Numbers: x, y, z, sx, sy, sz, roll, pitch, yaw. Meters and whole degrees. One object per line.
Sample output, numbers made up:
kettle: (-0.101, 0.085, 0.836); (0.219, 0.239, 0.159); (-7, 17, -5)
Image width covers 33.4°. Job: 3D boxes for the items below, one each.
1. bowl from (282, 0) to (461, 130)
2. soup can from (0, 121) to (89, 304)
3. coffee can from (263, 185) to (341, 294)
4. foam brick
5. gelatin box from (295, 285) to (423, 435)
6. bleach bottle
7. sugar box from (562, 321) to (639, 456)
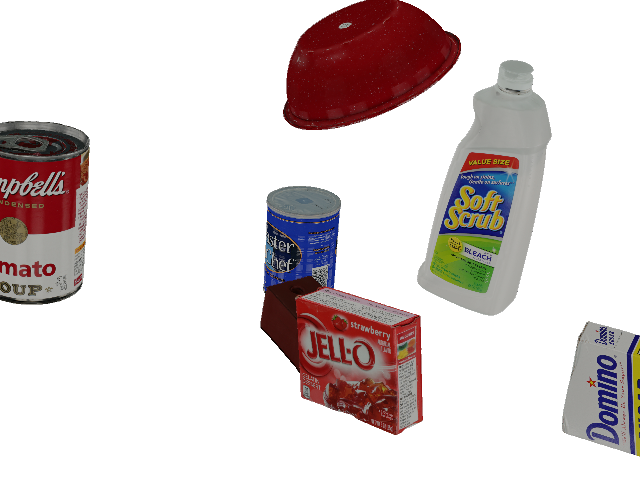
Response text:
bowl: (0.032, -0.158, 0.893); (0.162, 0.055, 0.162); (-21, 28, 11)
soup can: (-0.185, -0.018, 0.687); (0.068, 0.102, 0.068); (6, 23, -3)
coffee can: (-0.027, 0.007, 1.491); (0.103, 0.140, 0.103); (3, 25, -2)
foam brick: (-0.013, 0.078, 0.999); (0.052, 0.051, 0.078); (-14, 39, -31)
gelatin box: (0.023, 0.075, 0.685); (0.030, 0.073, 0.089); (-19, 24, -42)
bleach bottle: (0.158, -0.053, 1.012); (0.103, 0.251, 0.068); (24, 39, 26)
sugar box: (0.289, 0.135, 0.859); (0.176, 0.093, 0.048); (13, 25, 20)
